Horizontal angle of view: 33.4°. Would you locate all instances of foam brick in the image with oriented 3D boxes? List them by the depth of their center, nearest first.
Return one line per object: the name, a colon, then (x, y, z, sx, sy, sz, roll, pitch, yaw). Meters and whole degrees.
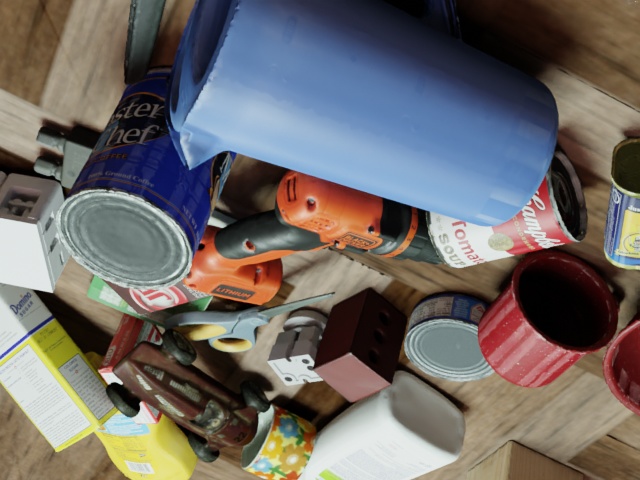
foam brick: (0.036, 0.093, 0.946, 0.053, 0.078, 0.051, 41, 134, -23)

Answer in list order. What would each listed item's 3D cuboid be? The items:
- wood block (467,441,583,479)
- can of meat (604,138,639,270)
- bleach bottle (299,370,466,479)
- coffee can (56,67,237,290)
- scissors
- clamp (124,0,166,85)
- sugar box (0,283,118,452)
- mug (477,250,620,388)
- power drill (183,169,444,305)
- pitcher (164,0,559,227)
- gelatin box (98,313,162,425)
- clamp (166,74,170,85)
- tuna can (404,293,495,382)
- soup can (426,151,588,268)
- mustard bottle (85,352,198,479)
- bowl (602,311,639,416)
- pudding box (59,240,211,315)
wood block: (0.189, 0.315, 1.034, 0.090, 0.206, 0.090, 26, 137, -11)
can of meat: (0.258, -0.021, 0.768, 0.102, 0.057, 0.084, 6, 139, 13)
bleach bottle: (0.032, 0.219, 1.094, 0.102, 0.068, 0.251, 35, 137, -17)
coffee can: (-0.124, -0.048, 0.803, 0.103, 0.140, 0.103, 10, 137, 9)
scissors: (-0.051, 0.077, 0.977, 0.202, 0.016, 0.096, -10, 153, 30)
clamp: (-0.129, -0.189, 0.703, 0.164, 0.036, 0.210, 19, 140, -41)
sugar box: (-0.282, 0.121, 1.061, 0.094, 0.048, 0.176, -33, 93, 40)
mug: (0.190, 0.066, 0.870, 0.117, 0.093, 0.082, -8, 151, -26)
power drill: (-0.006, 0.001, 0.851, 0.188, 0.057, 0.184, -22, 151, 39)
pitcher: (0.033, -0.104, 0.694, 0.242, 0.145, 0.149, 19, 137, -21)
gelatin box: (-0.178, 0.127, 1.055, 0.030, 0.073, 0.089, -5, 134, 23)
clamp: (-0.025, -0.101, 0.782, 0.120, 0.039, 0.171, -29, 119, 28)
tuna can: (0.119, 0.086, 0.944, 0.086, 0.033, 0.086, 9, 137, 9)
soup can: (0.139, -0.021, 0.799, 0.102, 0.068, 0.068, -15, 129, 31)
mustard bottle: (-0.206, 0.187, 1.138, 0.096, 0.058, 0.191, 2, 136, 26)
bowl: (0.313, 0.088, 0.865, 0.162, 0.055, 0.162, 9, 137, 9)
pudding box: (-0.154, 0.012, 0.928, 0.090, 0.039, 0.113, -17, 128, 32)
